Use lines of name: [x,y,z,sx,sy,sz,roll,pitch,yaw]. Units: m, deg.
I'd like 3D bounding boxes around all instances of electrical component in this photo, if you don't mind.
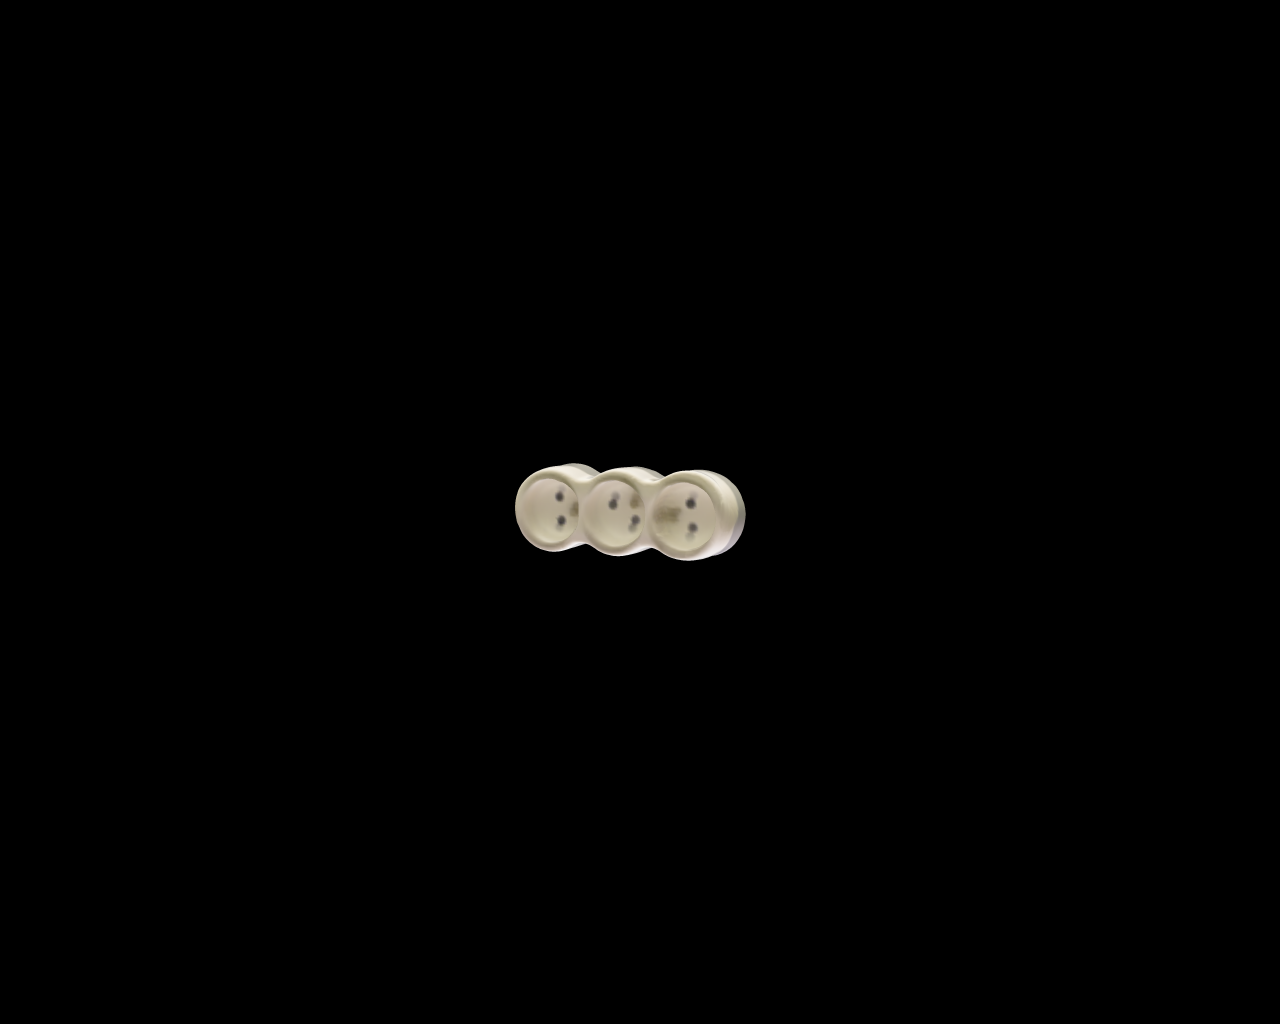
electrical component: [0.001,-0.003,0.650,0.138,0.052,0.074,3,8,26]
